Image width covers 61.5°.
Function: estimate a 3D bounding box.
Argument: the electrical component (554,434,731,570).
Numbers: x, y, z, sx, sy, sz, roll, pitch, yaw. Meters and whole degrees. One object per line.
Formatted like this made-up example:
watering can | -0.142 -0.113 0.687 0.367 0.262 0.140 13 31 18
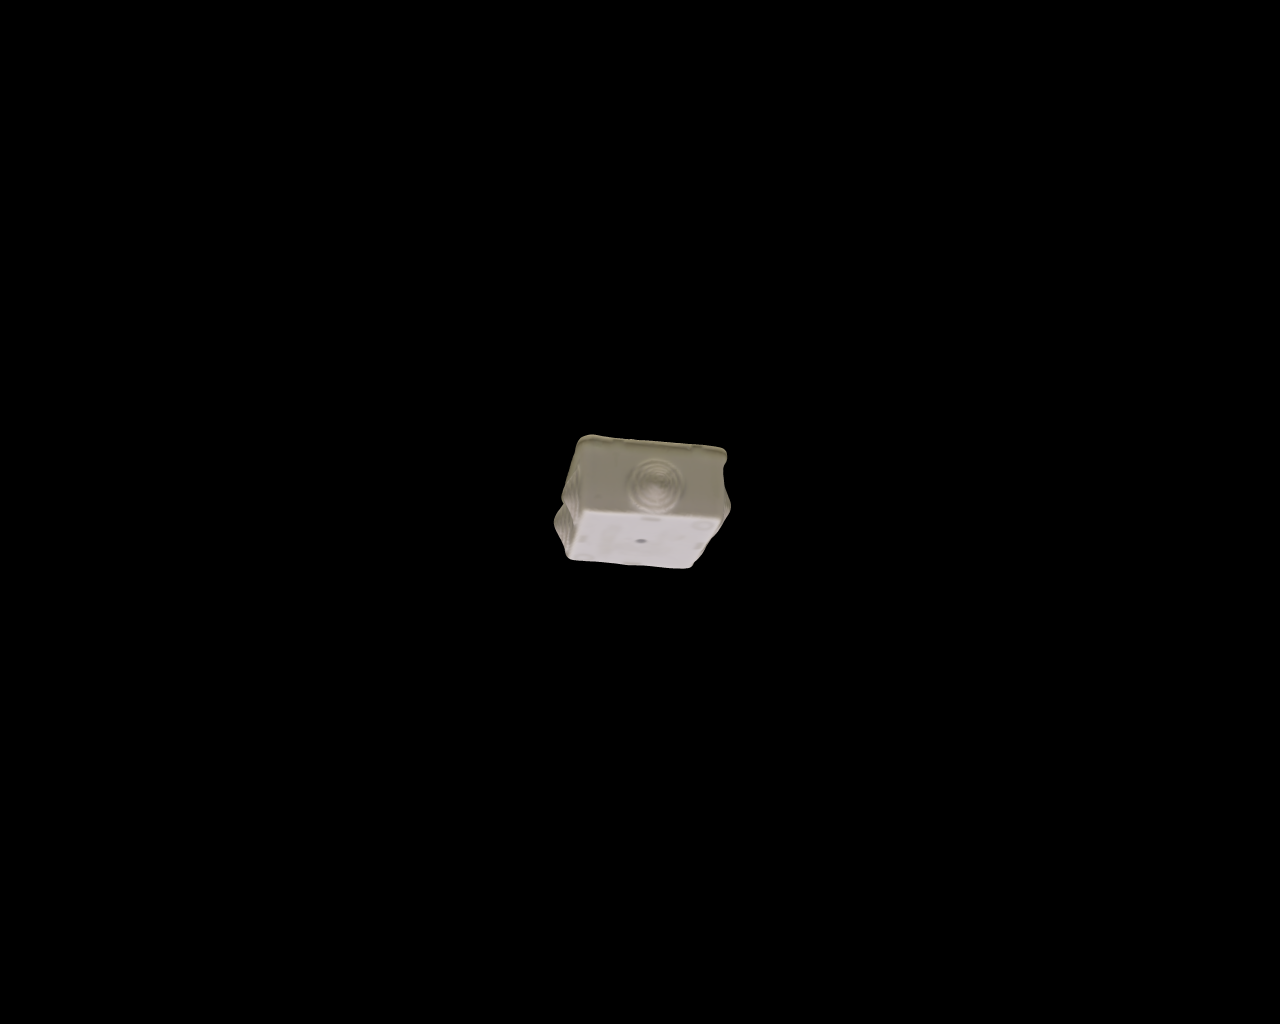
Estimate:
electrical component | 0.001 -0.003 0.650 0.100 0.048 0.099 5 -24 -10
